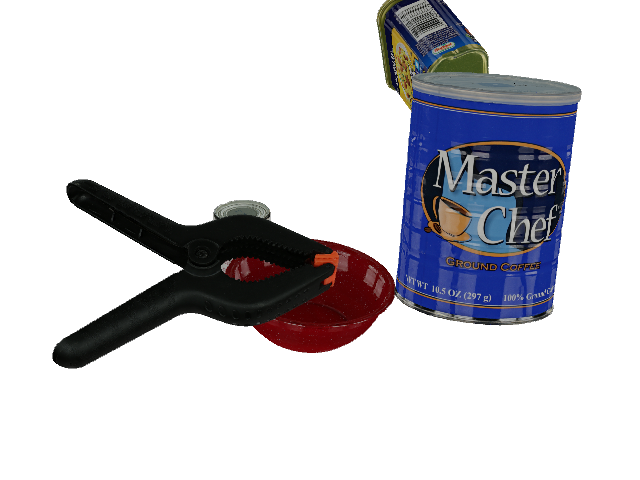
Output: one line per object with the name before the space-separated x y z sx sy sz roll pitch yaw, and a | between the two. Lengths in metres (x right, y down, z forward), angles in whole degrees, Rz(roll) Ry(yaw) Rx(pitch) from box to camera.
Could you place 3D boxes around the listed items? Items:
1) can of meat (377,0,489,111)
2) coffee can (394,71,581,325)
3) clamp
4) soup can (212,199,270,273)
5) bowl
can of meat | 0.092 -0.136 0.845 0.057 0.084 0.102 -24 -38 -7
coffee can | 0.103 -0.030 0.670 0.103 0.140 0.103 4 15 -1
clamp | -0.094 0.013 0.785 0.209 0.164 0.036 -5 -38 -12
soup can | -0.092 0.011 1.251 0.068 0.102 0.068 1 26 0
bowl | -0.011 0.059 1.017 0.162 0.055 0.162 4 29 -2
